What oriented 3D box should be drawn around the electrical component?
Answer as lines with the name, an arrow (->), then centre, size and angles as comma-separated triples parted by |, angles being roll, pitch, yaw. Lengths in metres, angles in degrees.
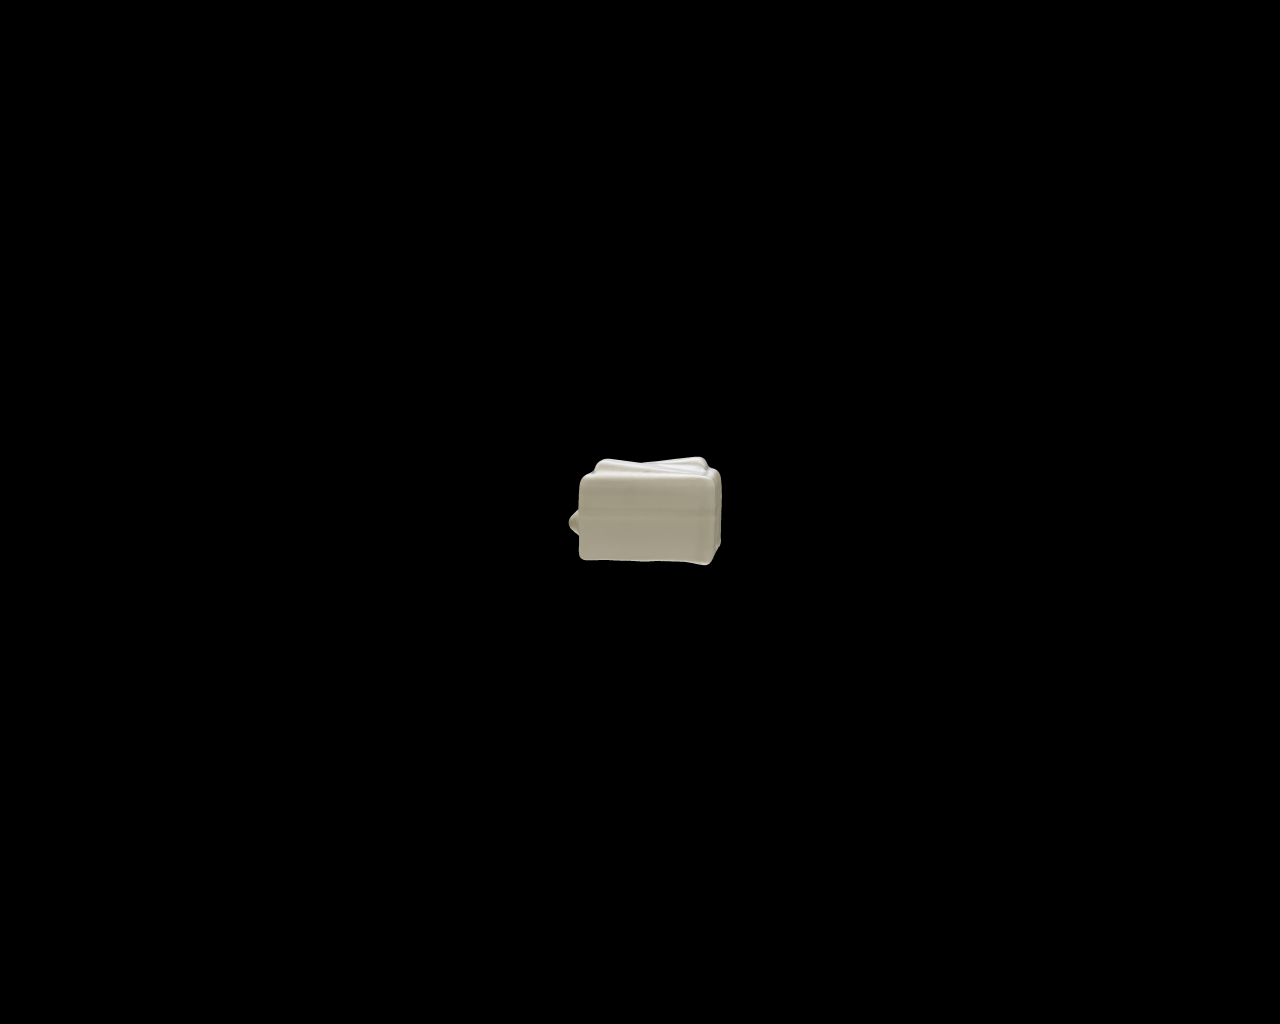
electrical component -> 0.001, -0.003, 0.650 | 0.096, 0.061, 0.062 | 1, 8, 9
